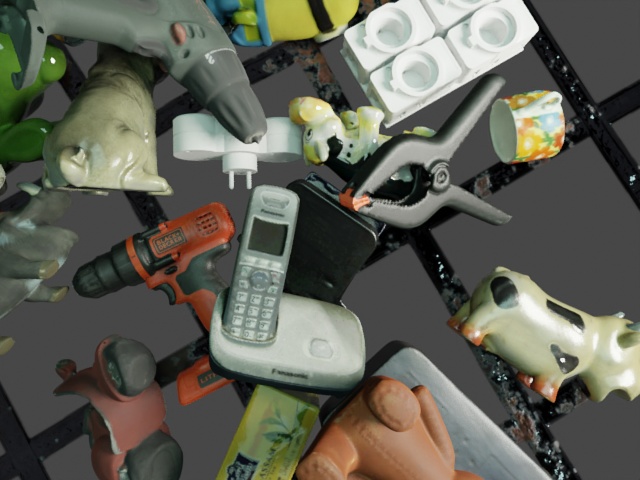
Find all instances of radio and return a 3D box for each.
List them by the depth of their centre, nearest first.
[{"bbox_3d":[0.120,0.220,0.559,0.229,0.073,0.131,44,86,1],"label":"radio"}]

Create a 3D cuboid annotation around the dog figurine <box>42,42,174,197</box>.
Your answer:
[{"bbox_3d":[-0.213,-0.141,0.539,0.121,0.172,0.190,0,93,-11],"label":"dog figurine"}]

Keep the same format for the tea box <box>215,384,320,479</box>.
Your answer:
[{"bbox_3d":[-0.062,0.224,0.543,0.068,0.098,0.169,23,84,0],"label":"tea box"}]

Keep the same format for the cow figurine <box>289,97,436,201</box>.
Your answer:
[{"bbox_3d":[0.039,-0.091,0.573,0.167,0.068,0.098,14,92,-14],"label":"cow figurine"}]

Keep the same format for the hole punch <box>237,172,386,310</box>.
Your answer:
[{"bbox_3d":[-0.001,-0.002,0.577,0.142,0.092,0.115,35,112,0],"label":"hole punch"}]

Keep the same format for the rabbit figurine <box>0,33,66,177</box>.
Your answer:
[{"bbox_3d":[-0.338,-0.138,0.577,0.159,0.121,0.170,21,105,-3],"label":"rabbit figurine"}]

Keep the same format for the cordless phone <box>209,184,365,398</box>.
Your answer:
[{"bbox_3d":[-0.022,0.047,0.513,0.147,0.089,0.184,12,81,-10],"label":"cordless phone"}]

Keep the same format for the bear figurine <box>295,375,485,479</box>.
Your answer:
[{"bbox_3d":[0.088,0.215,0.460,0.120,0.132,0.196,-43,80,3],"label":"bear figurine"}]

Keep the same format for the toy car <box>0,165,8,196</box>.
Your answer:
[{"bbox_3d":[-0.389,-0.041,0.537,0.202,0.073,0.056,-7,128,32],"label":"toy car"}]

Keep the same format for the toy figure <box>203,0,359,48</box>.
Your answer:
[{"bbox_3d":[-0.047,-0.255,0.583,0.180,0.089,0.082,-1,78,2],"label":"toy figure"}]

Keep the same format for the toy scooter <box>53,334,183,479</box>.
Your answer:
[{"bbox_3d":[-0.214,0.177,0.548,0.135,0.075,0.183,3,108,30],"label":"toy scooter"}]

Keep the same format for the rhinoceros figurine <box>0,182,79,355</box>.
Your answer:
[{"bbox_3d":[-0.319,0.025,0.550,0.112,0.073,0.190,28,65,7],"label":"rhinoceros figurine"}]

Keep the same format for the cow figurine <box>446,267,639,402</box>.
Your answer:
[{"bbox_3d":[0.250,0.100,0.567,0.195,0.085,0.127,35,92,3],"label":"cow figurine"}]

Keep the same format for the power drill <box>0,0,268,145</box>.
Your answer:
[{"bbox_3d":[-0.170,-0.180,0.489,0.207,0.086,0.232,-16,73,-38],"label":"power drill"}]
